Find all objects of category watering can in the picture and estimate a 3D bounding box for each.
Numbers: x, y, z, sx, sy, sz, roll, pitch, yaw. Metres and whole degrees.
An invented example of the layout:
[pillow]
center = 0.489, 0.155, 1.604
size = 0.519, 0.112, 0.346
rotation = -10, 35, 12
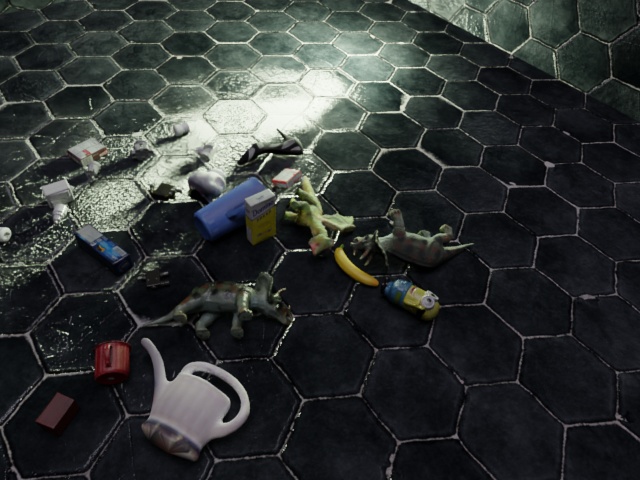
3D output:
[watering can]
center = -0.345, 0.386, 1.249
size = 0.349, 0.101, 0.229
rotation = 22, 50, 15

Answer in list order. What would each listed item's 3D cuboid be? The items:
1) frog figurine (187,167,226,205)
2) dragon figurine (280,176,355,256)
[frog figurine]
center = -0.382, -0.210, 1.804
size = 0.138, 0.120, 0.162
rotation = 12, 56, 33
[dragon figurine]
center = 0.005, -0.088, 1.749
size = 0.242, 0.119, 0.419
rotation = 26, 35, -4
